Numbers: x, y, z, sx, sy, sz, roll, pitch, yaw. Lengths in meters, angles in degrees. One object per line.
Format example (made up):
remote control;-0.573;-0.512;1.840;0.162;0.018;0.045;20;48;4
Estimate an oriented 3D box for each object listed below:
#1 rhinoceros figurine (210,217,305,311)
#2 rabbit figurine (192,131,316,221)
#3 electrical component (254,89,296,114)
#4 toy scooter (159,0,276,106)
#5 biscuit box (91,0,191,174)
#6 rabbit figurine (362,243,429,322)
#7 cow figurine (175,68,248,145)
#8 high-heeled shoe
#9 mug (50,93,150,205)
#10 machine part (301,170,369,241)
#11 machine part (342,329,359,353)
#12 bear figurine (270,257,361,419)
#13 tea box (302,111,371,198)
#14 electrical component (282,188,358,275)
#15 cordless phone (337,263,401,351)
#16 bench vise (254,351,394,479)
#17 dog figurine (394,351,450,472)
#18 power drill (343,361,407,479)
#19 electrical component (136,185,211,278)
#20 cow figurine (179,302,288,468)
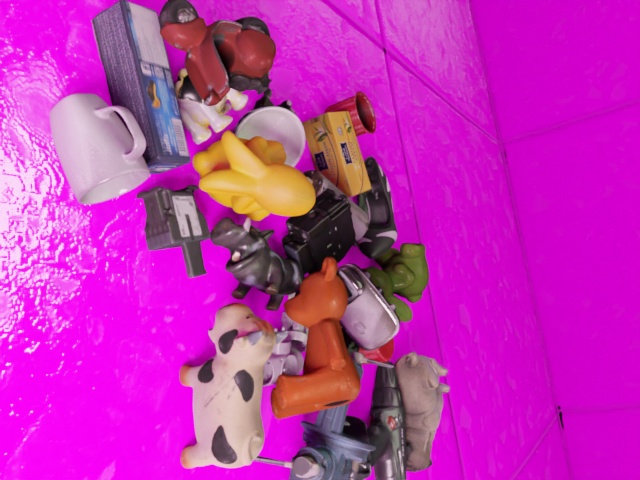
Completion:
rhinoceros figurine;-0.085;0.034;0.794;0.190;0.073;0.112;40;47;-46
rabbit figurine;-0.083;-0.088;0.730;0.162;0.173;0.122;27;90;-52
electrical component;-0.077;-0.209;0.934;0.078;0.045;0.102;53;38;-36
toy scooter;-0.126;-0.238;0.723;0.184;0.075;0.135;-5;77;-47
biscuit box;-0.222;-0.185;0.671;0.059;0.063;0.202;-11;87;-60
rabbit figurine;0.140;0.092;1.133;0.170;0.121;0.159;-12;95;-41
cow figurine;-0.159;-0.225;0.791;0.098;0.068;0.167;50;38;-27
high-heeled shoe;0.114;-0.074;1.137;0.249;0.086;0.145;-79;160;-61
mug;-0.239;-0.107;0.578;0.081;0.109;0.107;-28;89;-52
machine part;0.019;-0.058;0.999;0.243;0.079;0.079;34;50;-49
machine part;0.026;0.212;0.914;0.139;0.039;0.084;-50;118;-30
bear figurine;-0.013;0.130;0.740;0.132;0.120;0.196;-7;68;-15
tea box;0.035;-0.167;1.078;0.098;0.068;0.169;-30;104;-59
electrical component;-0.002;-0.003;0.905;0.134;0.058;0.114;-42;136;-26
cordless phone;0.070;0.099;0.845;0.146;0.089;0.184;52;-9;7
bench vise;0.017;0.278;0.795;0.223;0.129;0.240;43;61;-53
dog figurine;0.187;0.340;1.068;0.172;0.121;0.190;54;38;-31
power drill;0.093;0.337;0.967;0.207;0.086;0.232;18;65;-64
electrical component;-0.179;-0.009;0.682;0.075;0.048;0.119;-17;93;-59
cow figurine;-0.104;0.173;0.654;0.085;0.127;0.195;21;63;-58
